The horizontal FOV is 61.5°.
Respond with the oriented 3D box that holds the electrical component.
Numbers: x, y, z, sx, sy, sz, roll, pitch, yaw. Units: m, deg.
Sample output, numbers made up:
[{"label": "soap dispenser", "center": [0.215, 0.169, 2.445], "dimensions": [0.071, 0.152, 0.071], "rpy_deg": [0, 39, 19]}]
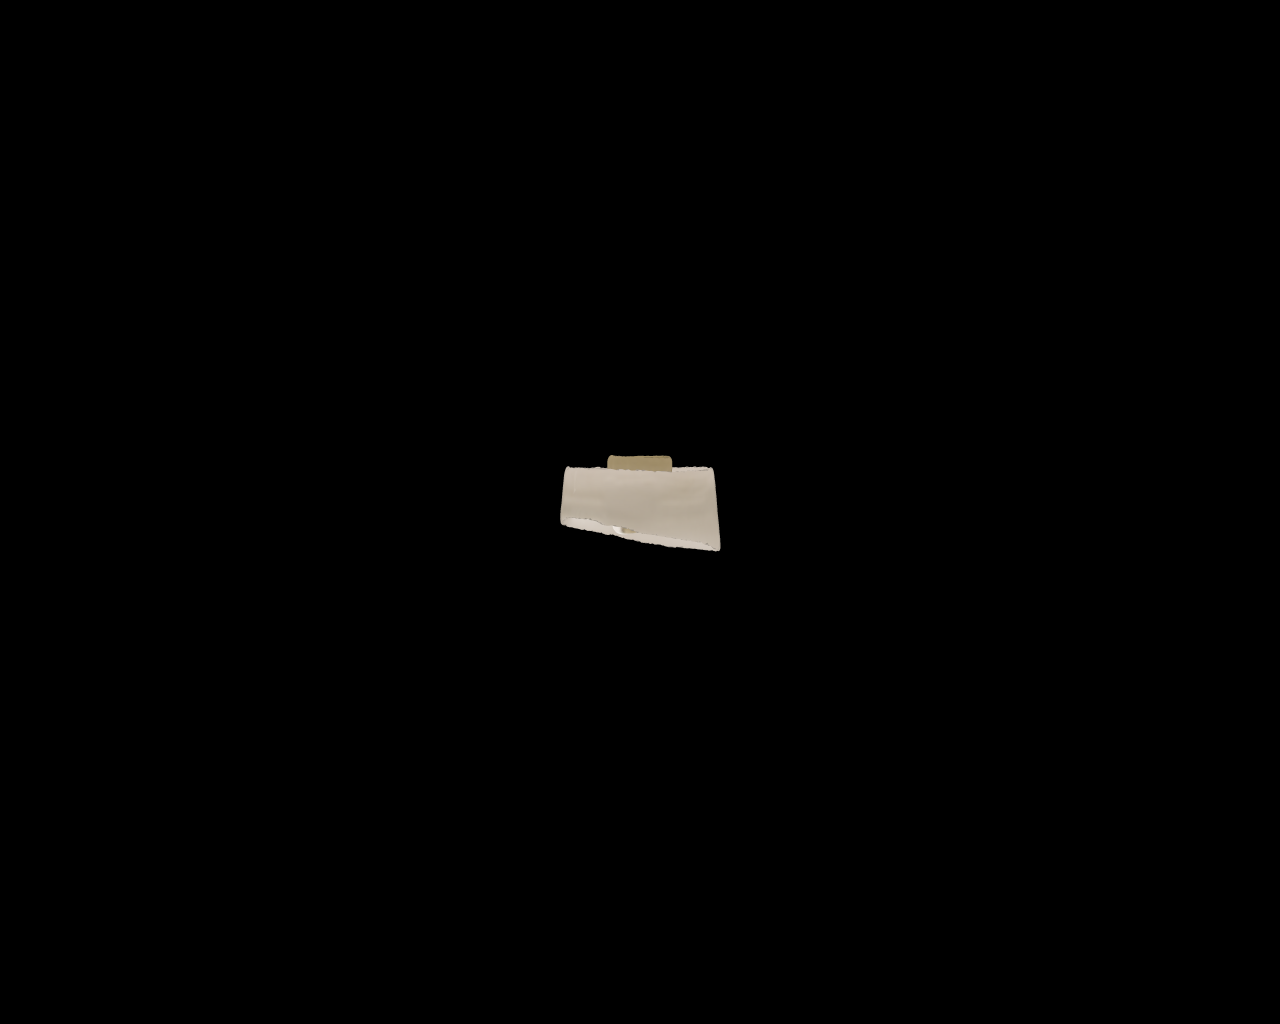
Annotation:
[{"label": "electrical component", "center": [0.001, -0.003, 0.650], "dimensions": [0.099, 0.064, 0.099], "rpy_deg": [0, 4, 0]}]
